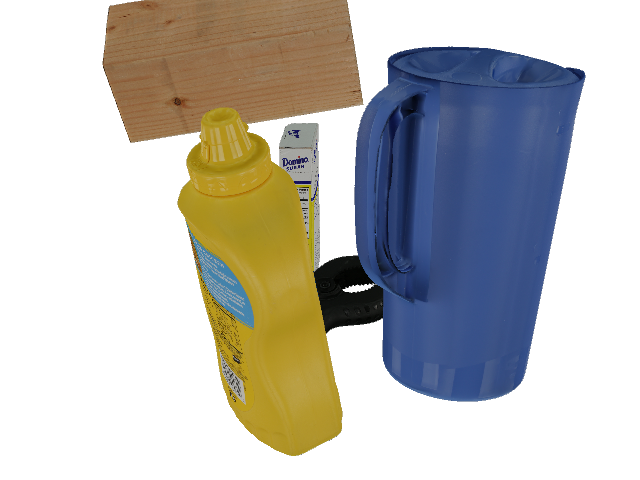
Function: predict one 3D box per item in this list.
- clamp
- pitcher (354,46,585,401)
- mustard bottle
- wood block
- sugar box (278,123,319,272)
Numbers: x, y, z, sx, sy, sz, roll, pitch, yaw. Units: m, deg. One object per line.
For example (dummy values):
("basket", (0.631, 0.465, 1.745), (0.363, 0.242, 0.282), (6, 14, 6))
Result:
("clamp", (0.005, 0.065, 1.048), (0.209, 0.036, 0.165), (-14, 36, -14))
("pitcher", (0.097, -0.011, 0.758), (0.149, 0.243, 0.145), (4, 20, 3))
("mustard bottle", (-0.035, 0.017, 0.559), (0.058, 0.191, 0.096), (-23, 38, -17))
("wood block", (-0.073, -0.160, 0.923), (0.206, 0.090, 0.091), (-9, -44, 3))
("sugar box", (-0.025, -0.043, 1.269), (0.048, 0.176, 0.093), (-1, 23, 5))
